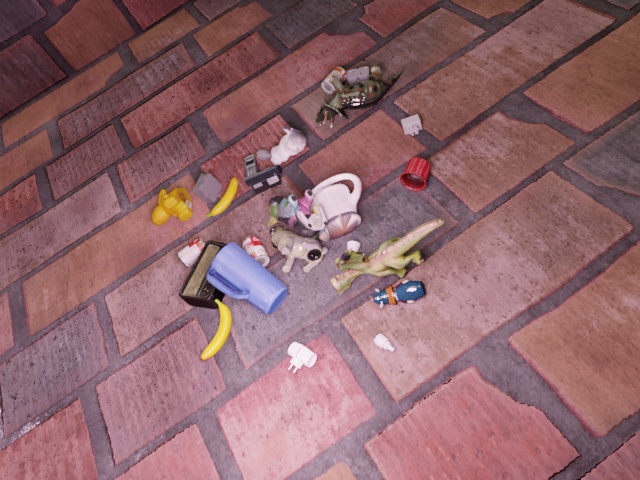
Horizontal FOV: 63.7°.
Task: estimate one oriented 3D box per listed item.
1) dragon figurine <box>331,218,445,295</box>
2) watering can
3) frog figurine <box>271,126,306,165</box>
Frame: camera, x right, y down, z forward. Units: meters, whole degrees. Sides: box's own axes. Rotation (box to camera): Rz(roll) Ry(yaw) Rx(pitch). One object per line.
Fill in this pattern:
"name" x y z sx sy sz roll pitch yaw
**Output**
"dragon figurine" 0.159 0.050 1.484 0.244 0.402 0.124 -8 62 -32
"watering can" 0.005 -0.089 1.769 0.345 0.102 0.229 -32 52 17
"frog figurine" -0.124 -0.359 2.019 0.139 0.122 0.158 32 106 58
